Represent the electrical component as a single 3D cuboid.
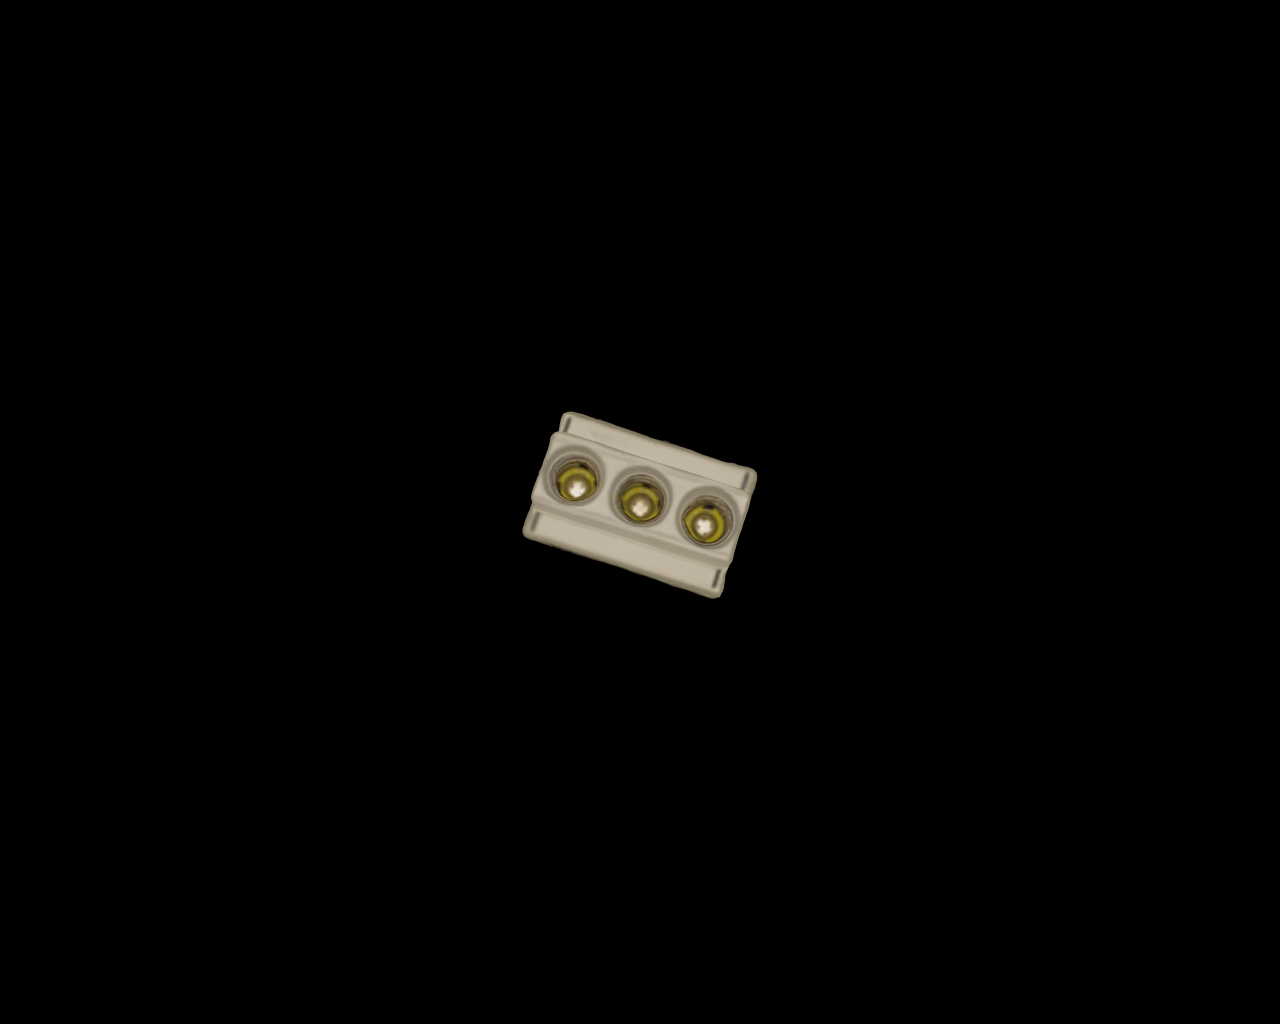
[{"bbox_3d":[0.001,-0.003,0.650,0.121,0.079,0.063,18,-11,4],"label":"electrical component"}]
